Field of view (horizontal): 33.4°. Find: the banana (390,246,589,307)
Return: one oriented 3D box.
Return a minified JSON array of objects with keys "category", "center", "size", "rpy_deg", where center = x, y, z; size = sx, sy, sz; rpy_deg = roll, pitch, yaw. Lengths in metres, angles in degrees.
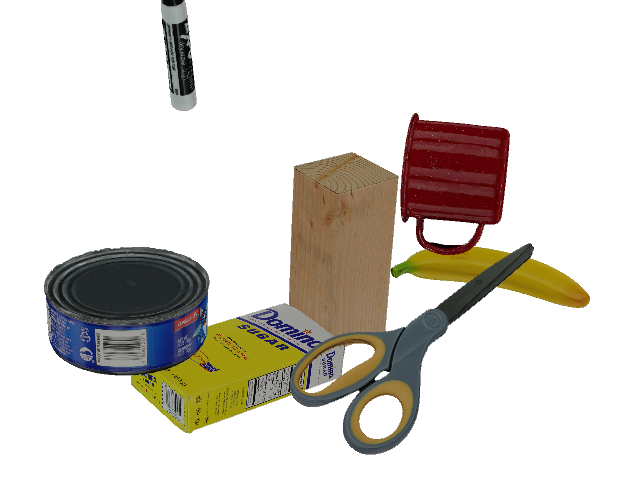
[{"category":"banana","center":[0.174,0.036,1.090],"size":[0.198,0.037,0.069],"rpy_deg":[7,36,11]}]

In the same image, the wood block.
[{"category":"wood block","center":[0.024,0.014,1.259],"size":[0.090,0.206,0.090],"rpy_deg":[-16,32,-32]}]

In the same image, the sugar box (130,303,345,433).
[{"category":"sugar box","center":[-0.073,0.111,0.973],"size":[0.175,0.048,0.093],"rpy_deg":[-18,35,-37]}]

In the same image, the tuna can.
[{"category":"tuna can","center":[-0.102,0.036,0.567],"size":[0.086,0.034,0.086],"rpy_deg":[2,25,-1]}]

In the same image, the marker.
[{"category":"marker","center":[-0.100,-0.141,0.742],"size":[0.020,0.020,0.121],"rpy_deg":[0,-41,-1]}]

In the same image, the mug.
[{"category":"mug","center":[0.113,-0.045,0.894],"size":[0.081,0.117,0.093],"rpy_deg":[6,-10,11]}]

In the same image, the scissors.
[{"category":"scissors","center":[0.078,0.076,0.723],"size":[0.201,0.096,0.016],"rpy_deg":[-22,-29,-10]}]
